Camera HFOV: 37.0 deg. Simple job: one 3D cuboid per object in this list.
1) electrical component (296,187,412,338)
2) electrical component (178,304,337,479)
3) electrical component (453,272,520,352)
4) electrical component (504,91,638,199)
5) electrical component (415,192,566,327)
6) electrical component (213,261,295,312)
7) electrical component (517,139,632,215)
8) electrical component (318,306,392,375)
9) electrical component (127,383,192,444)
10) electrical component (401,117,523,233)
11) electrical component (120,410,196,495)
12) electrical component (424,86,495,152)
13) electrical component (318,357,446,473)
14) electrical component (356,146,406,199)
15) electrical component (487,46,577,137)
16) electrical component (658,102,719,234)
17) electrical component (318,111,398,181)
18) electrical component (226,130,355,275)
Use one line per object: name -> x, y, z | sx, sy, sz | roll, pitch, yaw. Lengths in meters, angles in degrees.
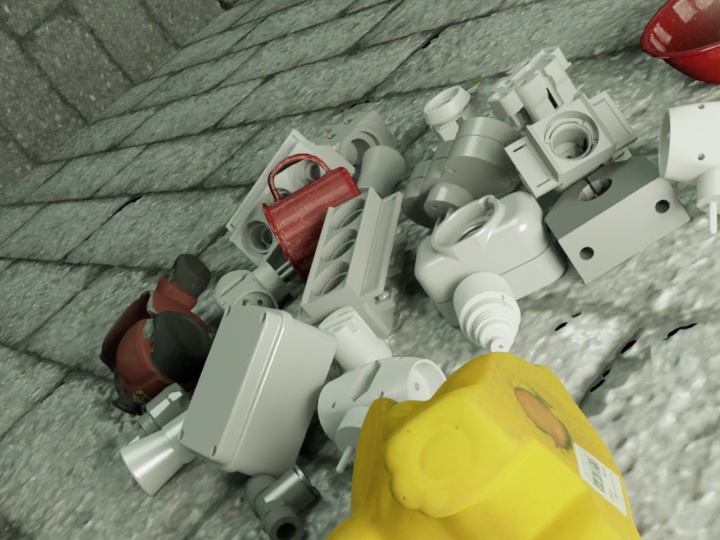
electrical component -> 0.000, 0.000, 0.849 | 0.079, 0.063, 0.121 | -25, 31, 28
electrical component -> -0.073, 0.084, 0.751 | 0.078, 0.057, 0.113 | 5, 73, 59
electrical component -> 0.085, 0.032, 0.702 | 0.040, 0.040, 0.078 | -32, 22, 11
electrical component -> 0.146, -0.083, 0.749 | 0.081, 0.042, 0.064 | -29, -18, 0
electrical component -> 0.089, -0.011, 0.757 | 0.095, 0.059, 0.053 | -27, 23, 22
electrical component -> -0.091, 0.019, 0.988 | 0.079, 0.043, 0.077 | -39, 22, -6
electrical component -> 0.159, -0.082, 0.820 | 0.081, 0.042, 0.064 | -36, 20, -1
electrical component -> -0.005, 0.055, 0.783 | 0.040, 0.046, 0.040 | -31, 22, 14
electrical component -> -0.161, 0.126, 0.877 | 0.062, 0.043, 0.043 | -40, 22, -7
electrical component -> 0.074, -0.059, 0.850 | 0.138, 0.052, 0.073 | -39, 27, 63
electrical component -> -0.147, 0.138, 0.836 | 0.065, 0.044, 0.044 | -34, 21, -7
electrical component -> 0.092, -0.139, 1.017 | 0.066, 0.055, 0.048 | -37, 22, -1
electrical component -> 0.008, 0.097, 0.681 | 0.077, 0.043, 0.079 | -18, 29, 38
electrical component -> 0.015, -0.084, 1.044 | 0.044, 0.044, 0.065 | -20, 32, 35
electrical component -> 0.156, -0.148, 0.937 | 0.078, 0.057, 0.058 | -44, 23, -18
electrical component -> 0.224, -0.059, 0.654 | 0.077, 0.043, 0.079 | 3, 74, 7
electrical component -> -0.010, -0.123, 1.145 | 0.089, 0.050, 0.056 | -45, 23, -20
electrical component -> -0.063, -0.063, 1.033 | 0.121, 0.079, 0.063 | -52, -16, 22
